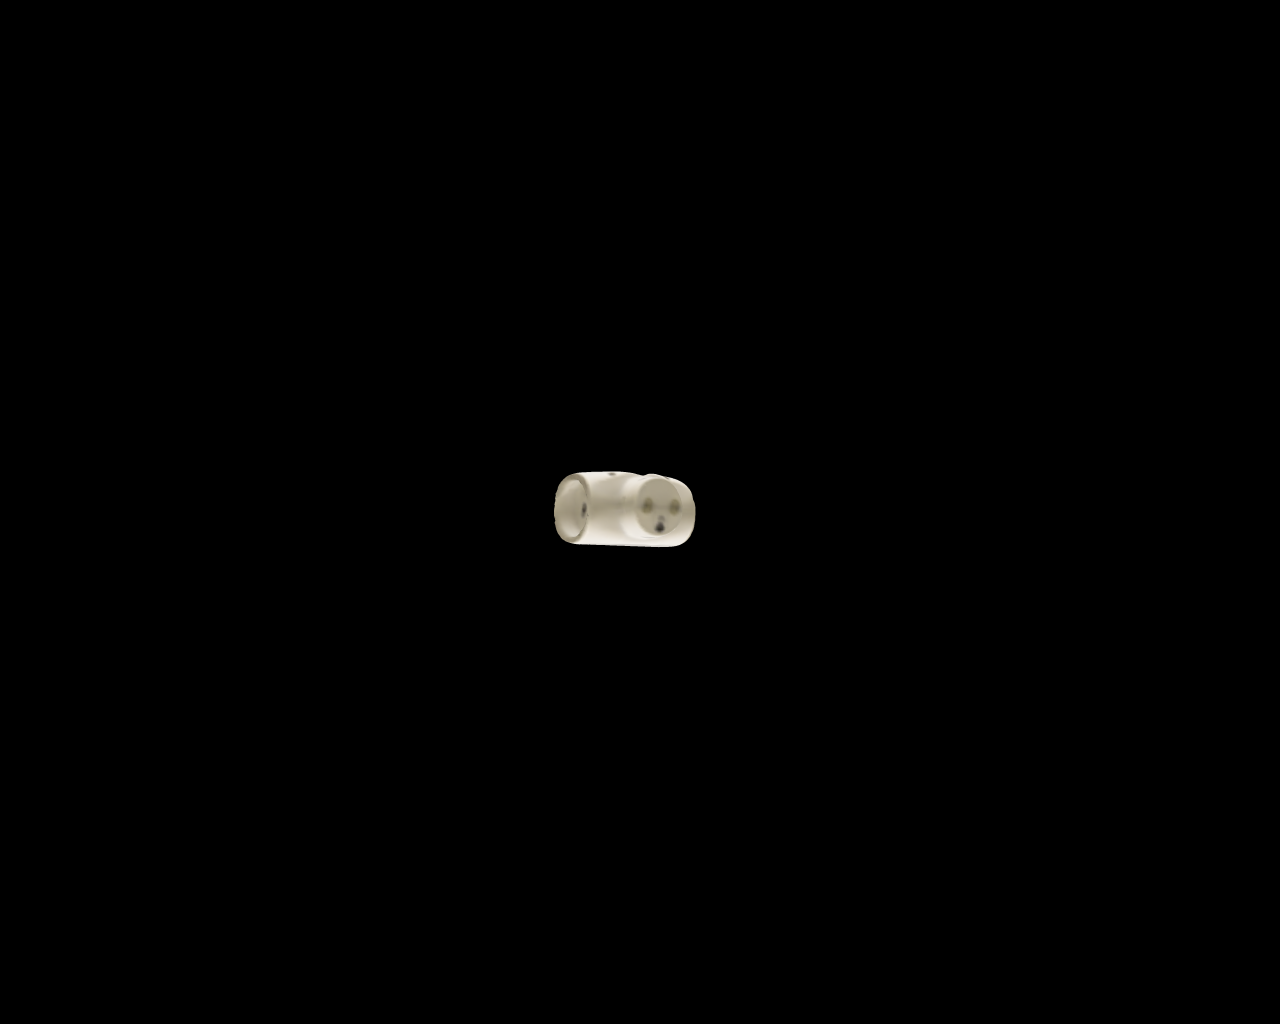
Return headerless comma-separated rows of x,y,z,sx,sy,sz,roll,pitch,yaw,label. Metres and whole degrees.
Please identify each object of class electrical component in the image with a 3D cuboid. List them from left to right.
0.001,-0.003,0.650,0.077,0.043,0.079,3,-6,-33,electrical component
